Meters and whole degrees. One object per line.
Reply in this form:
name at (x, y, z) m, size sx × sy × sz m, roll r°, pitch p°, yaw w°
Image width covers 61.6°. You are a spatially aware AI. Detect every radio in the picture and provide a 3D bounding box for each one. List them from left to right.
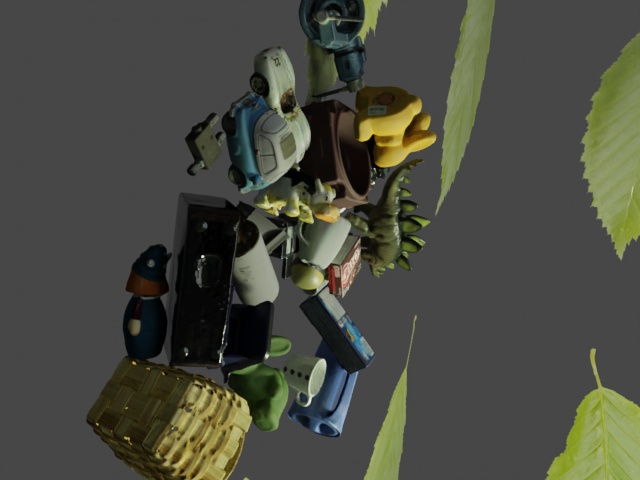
radio at (-0.168, 0.055, 0.748) m, size 0.073 × 0.131 × 0.229 m, roll 4°, pitch 98°, yaw -22°

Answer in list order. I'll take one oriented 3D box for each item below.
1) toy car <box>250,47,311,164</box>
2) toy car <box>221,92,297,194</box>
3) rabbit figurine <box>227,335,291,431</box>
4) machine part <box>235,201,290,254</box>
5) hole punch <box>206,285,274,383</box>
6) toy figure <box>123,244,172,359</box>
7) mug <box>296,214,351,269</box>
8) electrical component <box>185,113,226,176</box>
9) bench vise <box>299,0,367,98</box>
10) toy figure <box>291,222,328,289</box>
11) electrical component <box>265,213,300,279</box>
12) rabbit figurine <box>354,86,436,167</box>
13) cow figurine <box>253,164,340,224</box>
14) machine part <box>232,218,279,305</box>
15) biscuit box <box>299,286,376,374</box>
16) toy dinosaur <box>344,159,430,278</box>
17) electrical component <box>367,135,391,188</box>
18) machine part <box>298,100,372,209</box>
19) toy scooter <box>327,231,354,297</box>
toy car at (-0.063, -0.225, 0.923) m, size 0.073 × 0.056 × 0.201 m, roll -52°, pitch 135°, yaw -43°
toy car at (-0.089, -0.153, 0.870) m, size 0.109 × 0.103 × 0.161 m, roll -51°, pitch 146°, yaw -46°
rabbit figurine at (-0.117, 0.234, 0.971) m, size 0.159 × 0.121 × 0.170 m, roll -47°, pitch 128°, yaw -38°
machine part at (-0.108, -0.016, 0.933) m, size 0.084 × 0.039 × 0.138 m, roll -34°, pitch 144°, yaw 2°
hole punch at (-0.146, 0.144, 0.862) m, size 0.092 × 0.116 × 0.142 m, roll 30°, pitch 46°, yaw -37°
toy figure at (-0.232, 0.080, 0.719) m, size 0.064 × 0.058 × 0.154 m, roll -157°, pitch -108°, yaw -74°
mug at (-0.002, -0.003, 1.048) m, size 0.109 × 0.081 × 0.107 m, roll 32°, pitch 75°, yaw -42°
electrical component at (-0.172, -0.140, 0.792) m, size 0.094 × 0.021 × 0.063 m, roll -60°, pitch 150°, yaw -32°
bench vise at (0.027, -0.371, 0.974) m, size 0.241 × 0.129 × 0.223 m, roll -62°, pitch 148°, yaw -69°
toy figure at (-0.014, 0.015, 1.132) m, size 0.089 × 0.082 × 0.180 m, roll 35°, pitch 71°, yaw -67°
electrical component at (-0.074, 0.011, 1.039) m, size 0.075 × 0.048 × 0.119 m, roll -26°, pitch 125°, yaw -60°
rabbit figurine at (0.149, -0.224, 1.098) m, size 0.173 × 0.162 × 0.122 m, roll 80°, pitch 3°, yaw -49°
cow figurine at (-0.030, -0.083, 0.947) m, size 0.068 × 0.168 × 0.098 m, roll 33°, pitch 72°, yaw -58°
machine part at (-0.120, 0.043, 0.899) m, size 0.243 × 0.079 × 0.079 m, roll 80°, pitch 32°, yaw -54°
biscuit box at (0.042, 0.206, 1.225) m, size 0.202 × 0.063 × 0.059 m, roll 55°, pitch 34°, yaw -2°
toy dinosaur at (0.165, -0.035, 1.319) m, size 0.470 × 0.199 × 0.105 m, roll 85°, pitch 25°, yaw -53°
electrical component at (0.096, -0.184, 1.213) m, size 0.058 × 0.134 × 0.115 m, roll 53°, pitch 51°, yaw -61°
machine part at (0.033, -0.167, 1.078) m, size 0.201 × 0.087 × 0.201 m, roll 3°, pitch 79°, yaw -67°
toy scooter at (0.041, 0.038, 1.270) m, size 0.135 × 0.075 × 0.183 m, roll -56°, pitch 143°, yaw -39°
